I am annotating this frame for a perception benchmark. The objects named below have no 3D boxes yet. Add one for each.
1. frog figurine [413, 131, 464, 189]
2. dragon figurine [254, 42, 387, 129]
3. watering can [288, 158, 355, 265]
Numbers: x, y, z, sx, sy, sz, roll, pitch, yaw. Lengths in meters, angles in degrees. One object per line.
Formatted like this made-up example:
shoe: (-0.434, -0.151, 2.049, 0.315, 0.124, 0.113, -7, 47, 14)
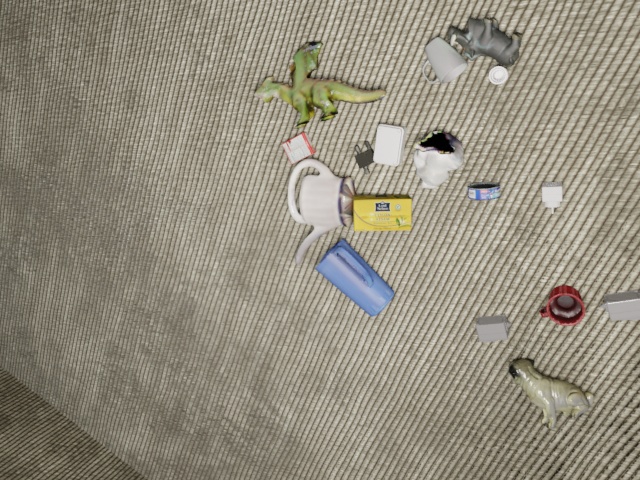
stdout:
frog figurine: (0.331, -0.219, 1.441, 0.137, 0.125, 0.156, 0, 142, 16)
dragon figurine: (-0.013, -0.467, 1.520, 0.408, 0.123, 0.243, -13, 90, 26)
watering can: (0.005, -0.081, 1.609, 0.224, 0.105, 0.343, 5, 106, 23)
